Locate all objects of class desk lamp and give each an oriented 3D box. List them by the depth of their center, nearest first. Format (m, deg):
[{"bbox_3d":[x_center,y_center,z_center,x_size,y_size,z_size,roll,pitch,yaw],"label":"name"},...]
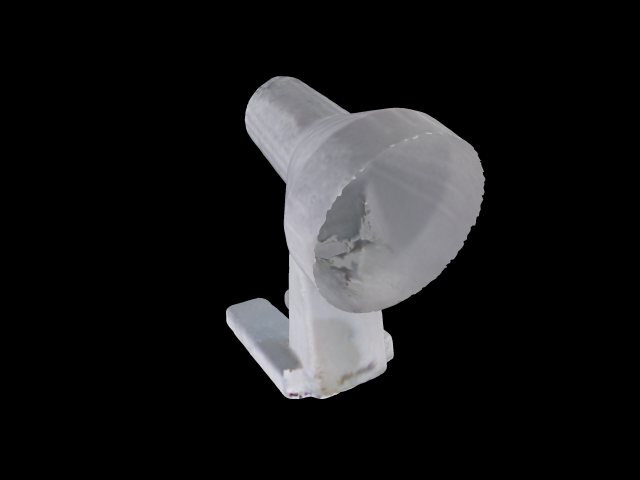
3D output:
[{"bbox_3d":[0.004,0.001,0.400,0.118,0.214,0.202,-13,26,-29],"label":"desk lamp"}]
